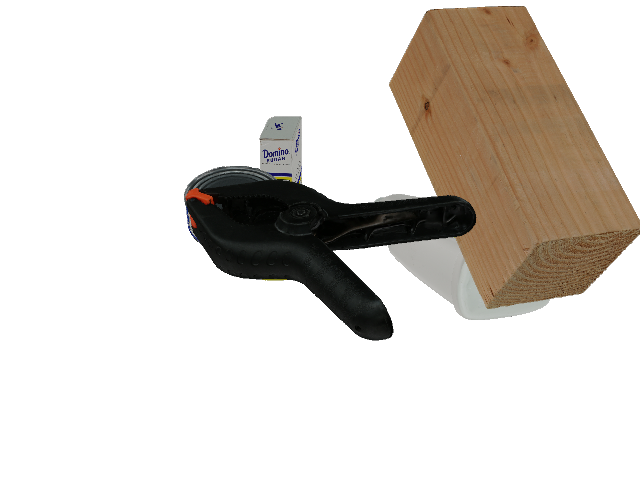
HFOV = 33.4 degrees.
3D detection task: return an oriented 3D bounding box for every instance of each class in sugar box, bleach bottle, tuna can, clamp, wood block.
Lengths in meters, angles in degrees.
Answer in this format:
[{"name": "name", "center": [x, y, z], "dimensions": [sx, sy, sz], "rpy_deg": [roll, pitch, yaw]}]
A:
[{"name": "sugar box", "center": [-0.046, -0.050, 1.256], "dimensions": [0.048, 0.176, 0.093], "rpy_deg": [0, 22, 5]}, {"name": "bleach bottle", "center": [0.108, 0.002, 1.001], "dimensions": [0.102, 0.068, 0.251], "rpy_deg": [-4, 17, -24]}, {"name": "tuna can", "center": [-0.075, -0.028, 0.934], "dimensions": [0.086, 0.034, 0.086], "rpy_deg": [-1, 39, 0]}, {"name": "clamp", "center": [-0.008, 0.005, 0.605], "dimensions": [0.172, 0.039, 0.120], "rpy_deg": [5, 31, 22]}, {"name": "wood block", "center": [0.136, -0.065, 0.783], "dimensions": [0.090, 0.206, 0.091], "rpy_deg": [-7, -30, -24]}]
